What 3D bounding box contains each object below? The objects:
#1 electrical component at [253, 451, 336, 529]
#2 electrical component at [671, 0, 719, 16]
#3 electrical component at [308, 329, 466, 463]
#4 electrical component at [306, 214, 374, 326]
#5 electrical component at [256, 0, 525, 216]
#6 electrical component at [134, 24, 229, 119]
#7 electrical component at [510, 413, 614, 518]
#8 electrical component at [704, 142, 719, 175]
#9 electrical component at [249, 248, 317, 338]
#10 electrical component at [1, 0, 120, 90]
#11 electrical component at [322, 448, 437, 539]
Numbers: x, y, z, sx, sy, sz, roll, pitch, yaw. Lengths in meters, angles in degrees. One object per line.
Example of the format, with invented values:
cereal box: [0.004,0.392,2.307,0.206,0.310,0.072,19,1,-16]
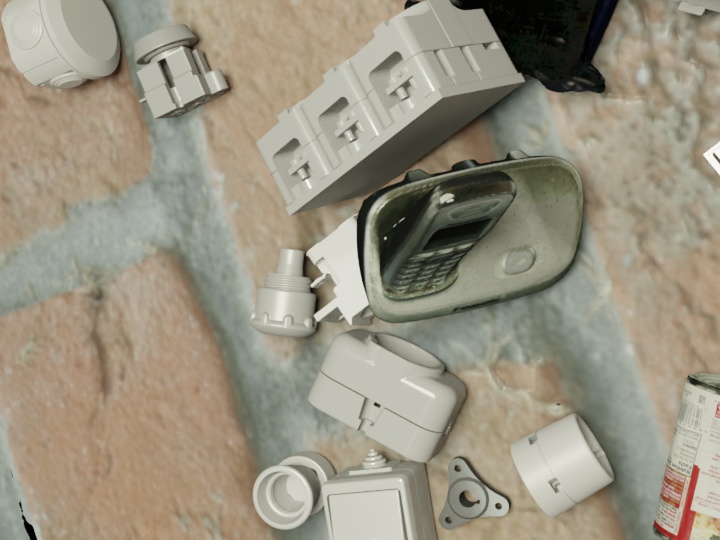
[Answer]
electrical component: [-0.045,0.155,0.762,0.045,0.055,0.045,1,93,19]
electrical component: [0.241,-0.178,0.629,0.121,0.063,0.078,23,69,26]
electrical component: [0.021,0.081,0.737,0.095,0.054,0.059,27,101,16]
electrical component: [0.000,0.000,0.744,0.081,0.042,0.063,-38,77,12]
electrical component: [0.014,-0.103,0.684,0.150,0.089,0.061,-34,81,42]
electrical component: [-0.135,-0.145,0.784,0.066,0.048,0.055,-22,93,19]
electrical component: [0.133,0.126,0.701,0.047,0.055,0.055,-33,82,14]
electrical component: [0.279,-0.077,0.636,0.121,0.063,0.078,-39,80,16]
electrical component: [-0.052,0.016,0.765,0.048,0.048,0.062,6,87,19]
electrical component: [-0.219,-0.174,0.794,0.051,0.080,0.080,-17,87,24]
electrical component: [0.013,0.172,0.740,0.062,0.061,0.096,-9,90,19]
